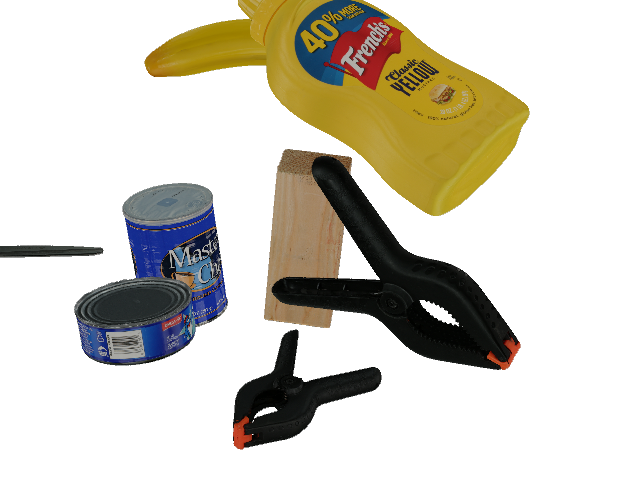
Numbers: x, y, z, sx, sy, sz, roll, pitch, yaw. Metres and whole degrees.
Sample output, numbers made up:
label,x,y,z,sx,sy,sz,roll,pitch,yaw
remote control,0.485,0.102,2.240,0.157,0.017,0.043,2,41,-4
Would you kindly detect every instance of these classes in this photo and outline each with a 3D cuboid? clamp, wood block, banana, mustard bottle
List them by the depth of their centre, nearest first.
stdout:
label,x,y,z,sx,sy,sz,roll,pitch,yaw
mustard bottle,0.025,-0.100,0.650,0.192,0.058,0.096,38,56,17
clamp,0.061,0.030,0.831,0.210,0.165,0.036,26,48,15
banana,-0.039,-0.149,0.858,0.198,0.069,0.037,10,-36,6
clamp,-0.035,0.147,1.074,0.171,0.039,0.120,-24,35,-39
wood block,-0.017,-0.003,1.378,0.090,0.206,0.090,7,24,2

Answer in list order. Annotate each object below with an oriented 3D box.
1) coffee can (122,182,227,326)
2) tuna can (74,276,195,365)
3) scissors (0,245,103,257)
label,x,y,z,sx,sy,sz,roll,pitch,yaw
coffee can,-0.166,0.017,1.233,0.103,0.140,0.103,-5,26,2
tuna can,-0.135,0.058,0.784,0.086,0.034,0.086,-5,21,2
scissors,-0.289,0.016,0.873,0.202,0.016,0.096,5,23,5
